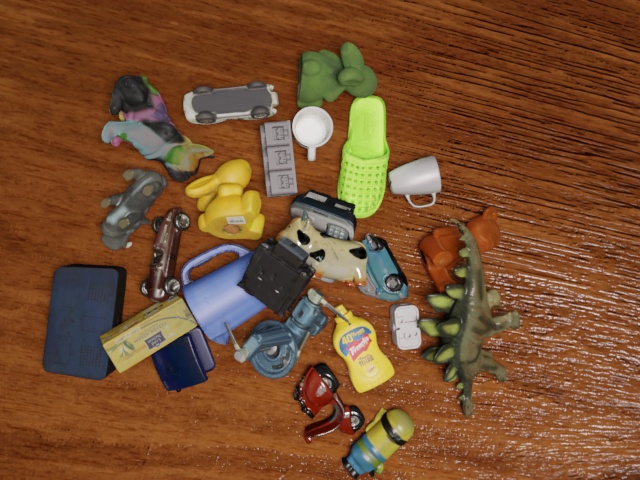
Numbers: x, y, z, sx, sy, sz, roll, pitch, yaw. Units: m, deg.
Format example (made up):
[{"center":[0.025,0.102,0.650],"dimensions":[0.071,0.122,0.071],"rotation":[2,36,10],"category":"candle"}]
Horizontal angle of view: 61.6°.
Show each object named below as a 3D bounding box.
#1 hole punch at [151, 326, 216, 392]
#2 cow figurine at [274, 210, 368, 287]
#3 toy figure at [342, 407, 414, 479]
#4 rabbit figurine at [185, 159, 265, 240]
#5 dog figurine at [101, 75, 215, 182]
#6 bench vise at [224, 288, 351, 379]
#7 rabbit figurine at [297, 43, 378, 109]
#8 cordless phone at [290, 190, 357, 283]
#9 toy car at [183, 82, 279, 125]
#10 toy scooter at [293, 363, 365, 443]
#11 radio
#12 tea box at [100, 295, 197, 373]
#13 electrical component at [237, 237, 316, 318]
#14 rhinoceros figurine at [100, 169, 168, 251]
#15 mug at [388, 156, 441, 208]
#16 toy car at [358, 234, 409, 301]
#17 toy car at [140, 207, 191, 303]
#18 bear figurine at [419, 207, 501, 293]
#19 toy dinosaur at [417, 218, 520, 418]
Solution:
[{"center":[-0.292,0.253,1.129],"dimensions":[0.116,0.092,0.142],"rotation":[-22,97,-2],"category":"hole punch"},{"center":[0.003,0.019,1.071],"dimensions":[0.195,0.085,0.127],"rotation":[13,76,-16],"category":"cow figurine"},{"center":[0.130,0.448,1.177],"dimensions":[0.180,0.089,0.082],"rotation":[-40,102,-7],"category":"toy figure"},{"center":[-0.191,-0.091,1.129],"dimensions":[0.162,0.121,0.173],"rotation":[-5,62,12],"category":"rabbit figurine"},{"center":[-0.321,-0.226,1.113],"dimensions":[0.219,0.108,0.191],"rotation":[14,86,-11],"category":"dog figurine"},{"center":[-0.080,0.197,1.087],"dimensions":[0.223,0.240,0.129],"rotation":[-46,69,20],"category":"bench vise"},{"center":[0.043,-0.350,1.130],"dimensions":[0.170,0.159,0.121],"rotation":[3,81,-9],"category":"rabbit figurine"},{"center":[-0.003,-0.004,1.167],"dimensions":[0.147,0.089,0.184],"rotation":[19,116,9],"category":"cordless phone"},{"center":[-0.190,-0.292,1.151],"dimensions":[0.202,0.056,0.073],"rotation":[-7,85,-8],"category":"toy car"},{"center":[0.002,0.367,1.171],"dimensions":[0.135,0.075,0.183],"rotation":[-34,99,-4],"category":"toy scooter"},{"center":[-0.485,0.165,1.113],"dimensions":[0.131,0.073,0.229],"rotation":[6,88,-6],"category":"radio"},{"center":[-0.342,0.181,1.070],"dimensions":[0.170,0.098,0.068],"rotation":[-32,103,-20],"category":"tea box"},{"center":[-0.078,0.062,1.013],"dimensions":[0.115,0.058,0.134],"rotation":[33,115,6],"category":"electrical component"},{"center":[-0.390,-0.063,1.101],"dimensions":[0.073,0.112,0.190],"rotation":[37,100,3],"category":"rhinoceros figurine"},{"center":[0.209,-0.124,1.191],"dimensions":[0.107,0.081,0.109],"rotation":[-9,97,5],"category":"mug"},{"center":[0.121,0.071,1.168],"dimensions":[0.103,0.109,0.161],"rotation":[-31,85,12],"category":"toy car"},{"center":[-0.321,0.028,1.103],"dimensions":[0.053,0.089,0.202],"rotation":[21,70,-48],"category":"toy car"},{"center":[0.324,0.019,1.181],"dimensions":[0.196,0.132,0.120],"rotation":[-17,124,-2],"category":"bear figurine"},{"center":[0.314,0.174,1.137],"dimensions":[0.198,0.105,0.470],"rotation":[-7,107,-20],"category":"toy dinosaur"}]
